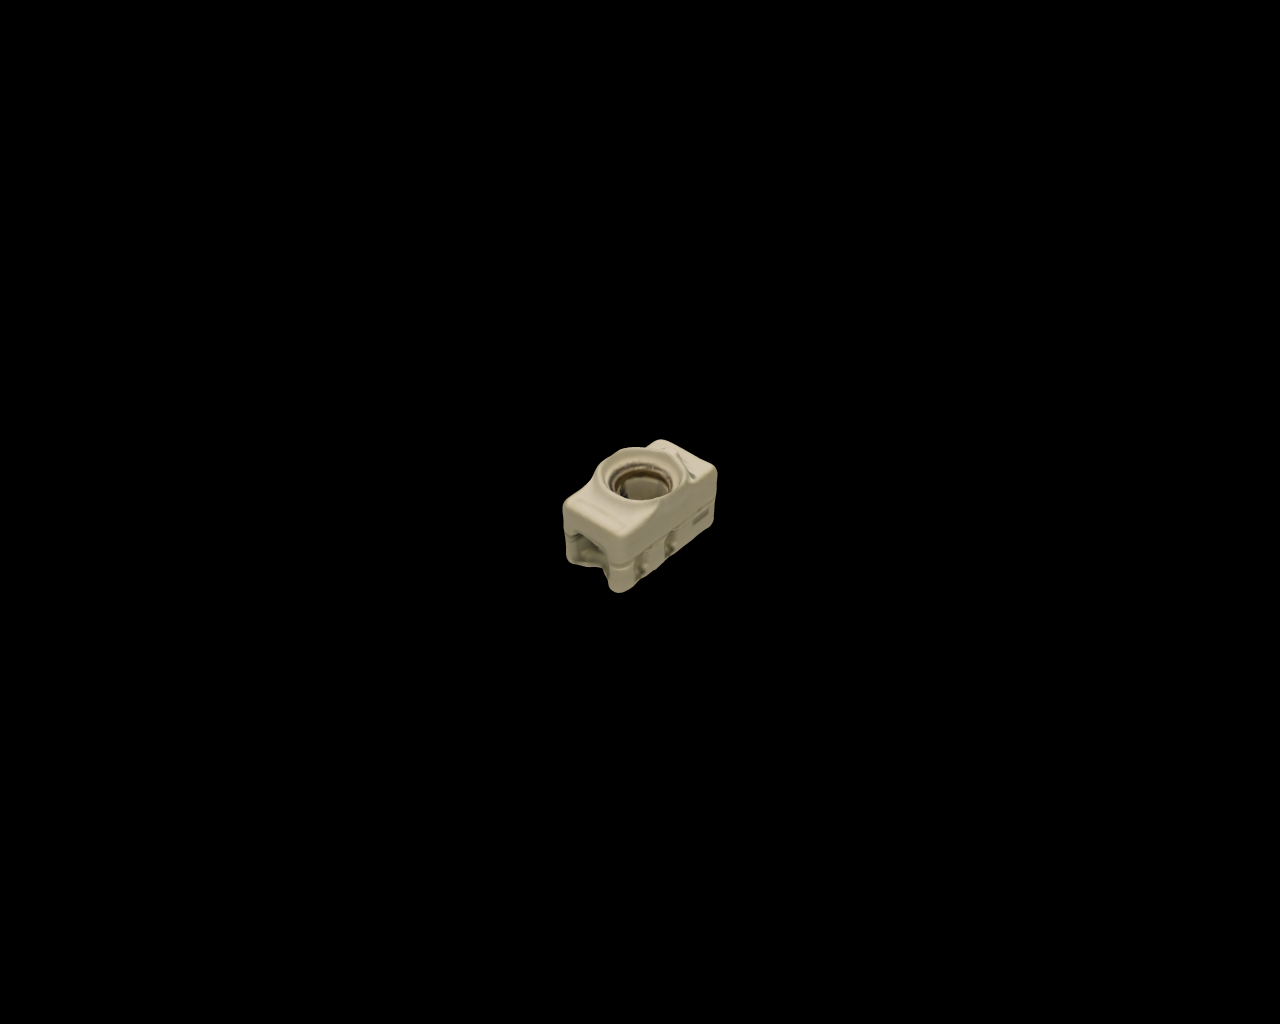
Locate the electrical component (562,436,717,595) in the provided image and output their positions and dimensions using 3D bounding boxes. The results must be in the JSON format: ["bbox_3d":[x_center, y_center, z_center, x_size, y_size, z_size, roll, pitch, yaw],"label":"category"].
[{"bbox_3d":[0.001,-0.003,0.650,0.050,0.055,0.090,31,49,31],"label":"electrical component"}]
